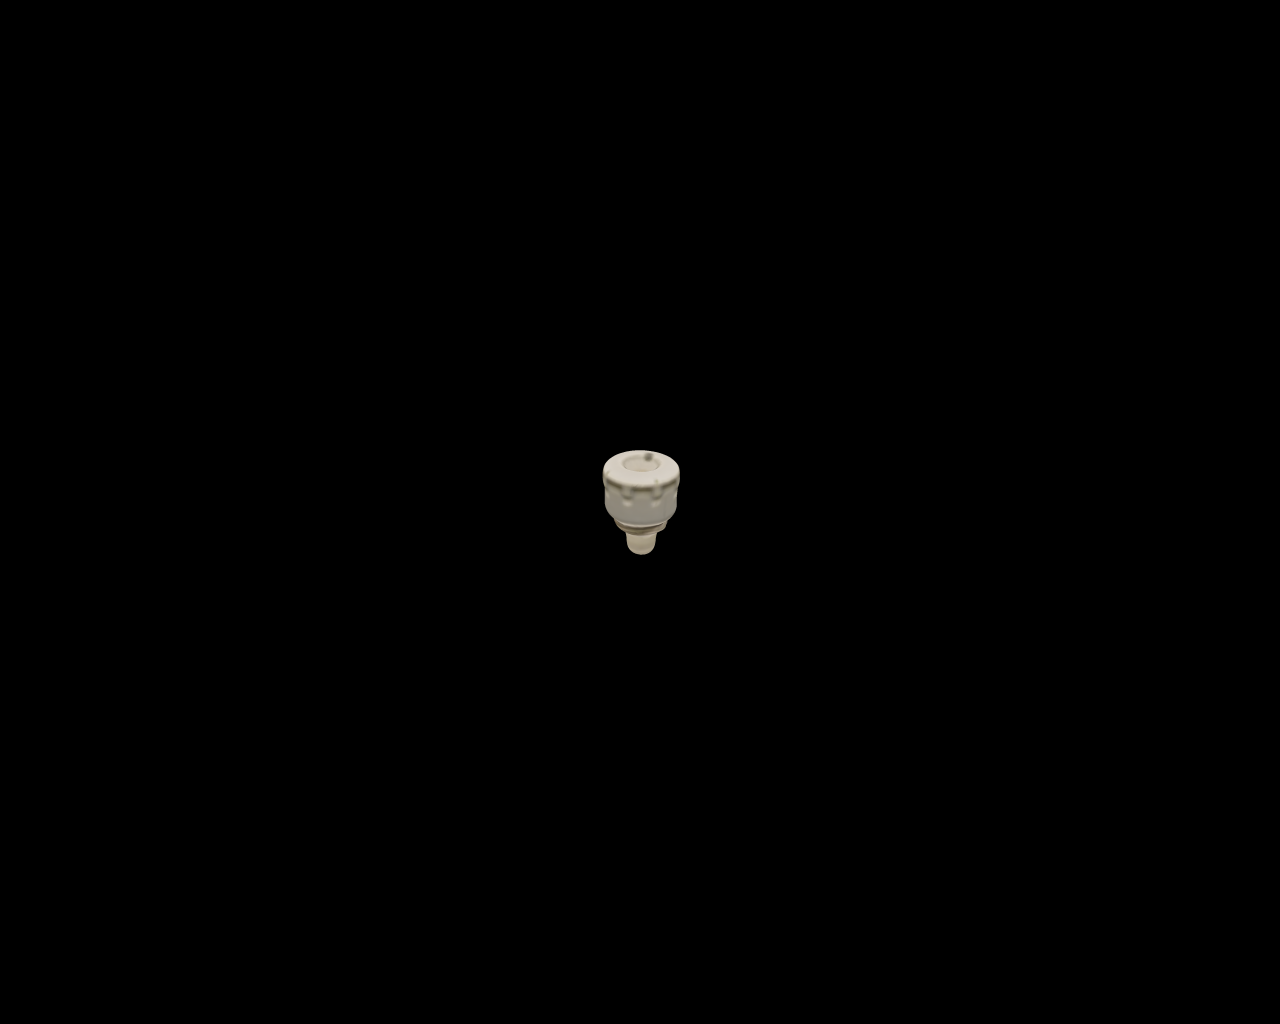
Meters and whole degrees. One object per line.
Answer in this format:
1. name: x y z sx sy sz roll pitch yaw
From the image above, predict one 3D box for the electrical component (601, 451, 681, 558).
1. electrical component: 0.001 -0.003 0.650 0.048 0.062 0.048 0 28 0
